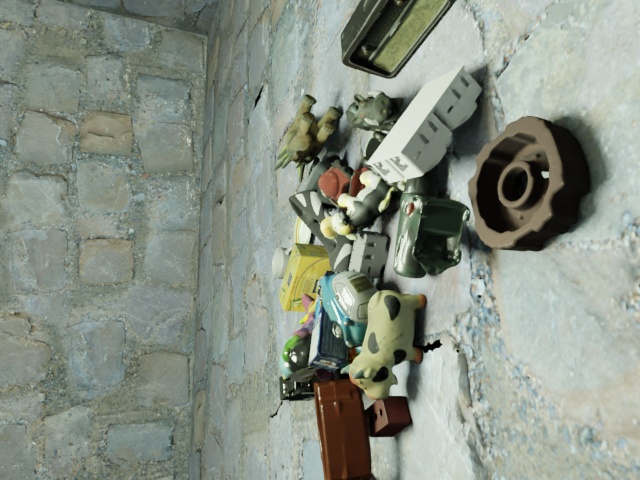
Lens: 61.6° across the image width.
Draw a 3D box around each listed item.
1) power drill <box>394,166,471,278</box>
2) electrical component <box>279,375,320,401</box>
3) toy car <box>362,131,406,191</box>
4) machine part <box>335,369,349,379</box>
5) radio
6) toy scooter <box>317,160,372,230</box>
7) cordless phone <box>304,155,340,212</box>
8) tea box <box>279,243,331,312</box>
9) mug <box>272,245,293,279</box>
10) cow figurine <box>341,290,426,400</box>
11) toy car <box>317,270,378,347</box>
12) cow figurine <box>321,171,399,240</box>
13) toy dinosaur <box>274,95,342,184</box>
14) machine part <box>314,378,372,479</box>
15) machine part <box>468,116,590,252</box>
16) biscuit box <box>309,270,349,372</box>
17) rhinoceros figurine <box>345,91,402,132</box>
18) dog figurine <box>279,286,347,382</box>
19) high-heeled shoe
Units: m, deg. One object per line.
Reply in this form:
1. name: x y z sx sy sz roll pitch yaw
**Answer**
1. power drill: 0.171 -0.041 0.872 0.207 0.086 0.231 -127 45 -77
2. electrical component: -0.032 0.344 1.272 0.134 0.115 0.058 135 138 -54
3. toy car: 0.141 -0.158 1.056 0.073 0.056 0.202 -68 28 20
4. machine part: 0.044 0.319 1.196 0.084 0.039 0.139 -27 55 54
5. radio: 0.137 -0.417 1.027 0.229 0.131 0.073 134 138 -56
6. toy scooter: 0.064 -0.119 1.183 0.184 0.075 0.135 48 135 40
7. cordless phone: 0.005 -0.174 1.363 0.184 0.089 0.146 -91 20 -47
8. tea box: -0.036 0.097 1.361 0.068 0.098 0.169 -119 39 -55
9. mug: -0.061 0.056 1.419 0.109 0.107 0.081 -65 30 31
10. cow figurine: 0.112 0.185 0.952 0.085 0.127 0.194 177 100 -71
11. toy car: 0.069 0.115 1.033 0.162 0.109 0.103 61 144 27
12. cow figurine: 0.081 -0.056 1.072 0.167 0.068 0.098 -46 36 -2
13. toy dinosaur: -0.040 -0.264 1.374 0.198 0.105 0.471 -55 9 25
14. machine part: 0.042 0.376 1.051 0.201 0.087 0.201 105 157 -76
15. machine part: 0.274 -0.072 0.719 0.179 0.056 0.179 -173 90 -67
16. biscuit box: 0.024 0.160 1.090 0.059 0.063 0.203 120 163 -47
17. rhinoceros figurine: 0.107 -0.262 1.090 0.190 0.112 0.073 -146 66 -74
18. dog figurine: -0.015 0.193 1.173 0.108 0.191 0.219 -46 46 38
19. high-heeled shoe: -0.003 -0.004 1.235 0.086 0.145 0.249 109 163 -62
